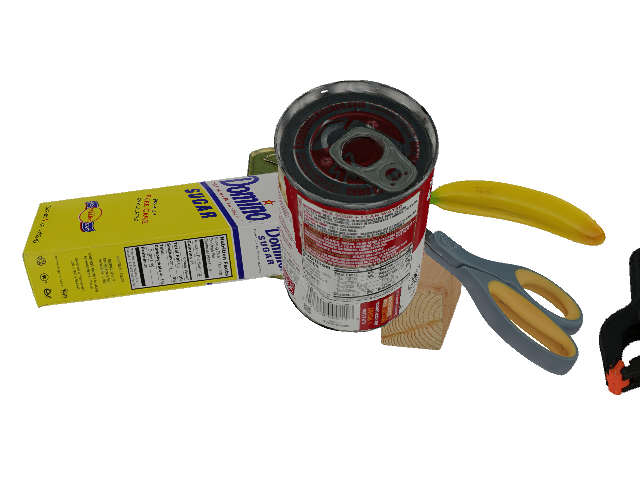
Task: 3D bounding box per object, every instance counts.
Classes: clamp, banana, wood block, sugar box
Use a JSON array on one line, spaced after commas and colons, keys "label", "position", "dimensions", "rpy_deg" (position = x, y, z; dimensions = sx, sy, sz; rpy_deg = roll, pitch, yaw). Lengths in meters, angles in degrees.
[{"label": "clamp", "position": [0.300, 0.069, 0.973], "dimensions": [0.171, 0.039, 0.120], "rpy_deg": [-34, 38, -26]}, {"label": "banana", "position": [0.200, -0.030, 1.104], "dimensions": [0.198, 0.037, 0.069], "rpy_deg": [11, 38, 22]}, {"label": "wood block", "position": [0.156, 0.080, 1.617], "dimensions": [0.091, 0.090, 0.206], "rpy_deg": [4, 21, 14]}, {"label": "sugar box", "position": [-0.102, -0.004, 0.713], "dimensions": [0.176, 0.048, 0.093], "rpy_deg": [-10, 25, -3]}]

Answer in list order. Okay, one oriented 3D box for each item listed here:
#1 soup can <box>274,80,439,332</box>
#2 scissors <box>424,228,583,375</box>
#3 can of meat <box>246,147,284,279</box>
[{"label": "soup can", "position": [0.015, -0.012, 0.477], "dimensions": [0.068, 0.068, 0.102], "rpy_deg": [0, -36, 0]}, {"label": "scissors", "position": [0.093, 0.007, 0.685], "dimensions": [0.202, 0.016, 0.096], "rpy_deg": [46, 32, 22]}, {"label": "can of meat", "position": [-0.032, -0.024, 0.910], "dimensions": [0.057, 0.084, 0.102], "rpy_deg": [-2, 23, -1]}]
